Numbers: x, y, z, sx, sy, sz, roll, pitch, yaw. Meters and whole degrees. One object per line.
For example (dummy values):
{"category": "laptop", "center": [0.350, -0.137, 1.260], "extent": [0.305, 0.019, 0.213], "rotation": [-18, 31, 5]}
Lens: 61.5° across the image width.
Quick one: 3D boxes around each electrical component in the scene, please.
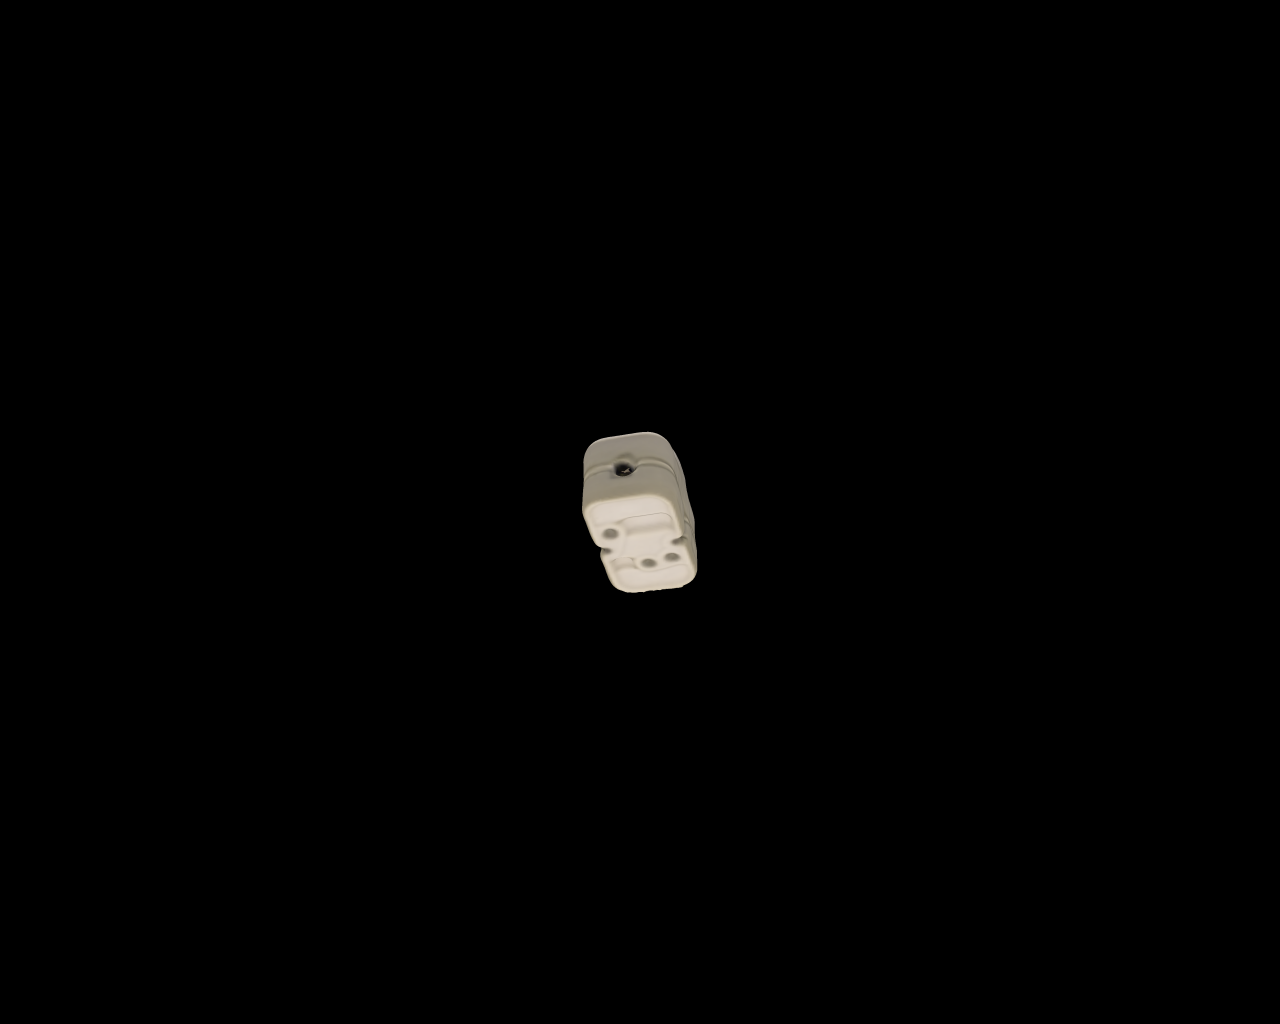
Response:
{"category": "electrical component", "center": [0.001, -0.003, 0.650], "extent": [0.054, 0.059, 0.095], "rotation": [-8, -39, 10]}
